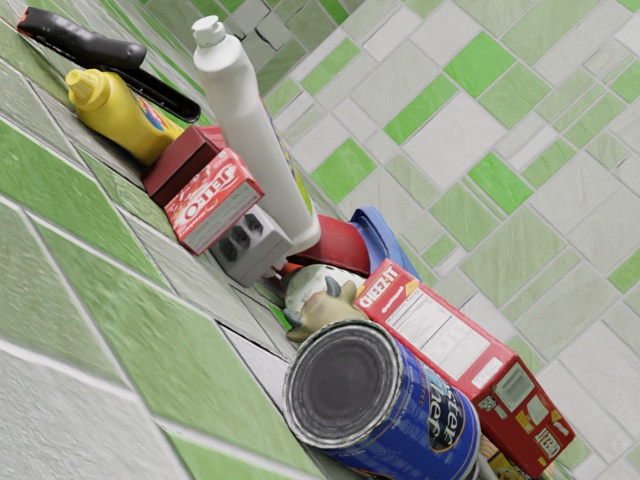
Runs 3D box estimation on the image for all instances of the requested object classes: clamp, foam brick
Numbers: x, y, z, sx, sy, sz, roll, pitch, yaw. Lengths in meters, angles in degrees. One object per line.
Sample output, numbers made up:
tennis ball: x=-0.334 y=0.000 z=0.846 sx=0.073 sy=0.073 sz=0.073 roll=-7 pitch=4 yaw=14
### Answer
clamp: x=-0.230 y=-0.194 z=1.096 sx=0.210 sy=0.036 sz=0.164 roll=28 pitch=-7 yaw=12
foam brick: x=-0.130 y=-0.065 z=1.058 sx=0.051 sy=0.078 sz=0.053 roll=42 pitch=7 yaw=-34

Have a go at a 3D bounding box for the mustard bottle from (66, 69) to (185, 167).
mustard bottle: x=-0.193 y=-0.120 z=1.083 sx=0.096 sy=0.058 sz=0.191 roll=49 pitch=6 yaw=33

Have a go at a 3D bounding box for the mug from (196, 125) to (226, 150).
mug: x=-0.115 y=-0.095 z=1.208 sx=0.081 sy=0.093 sz=0.117 roll=-8 pitch=41 yaw=-36

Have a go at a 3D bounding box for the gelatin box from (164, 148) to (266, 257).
gelatin box: x=-0.101 y=-0.037 z=1.006 sx=0.030 sy=0.089 sz=0.073 roll=43 pitch=6 yaw=-34

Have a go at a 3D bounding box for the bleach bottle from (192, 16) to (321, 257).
bleach bottle: x=-0.072 y=-0.108 z=1.097 sx=0.102 sy=0.068 sz=0.251 roll=-105 pitch=174 yaw=-58

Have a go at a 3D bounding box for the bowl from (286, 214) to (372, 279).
bowl: x=-0.008 y=0.002 z=1.236 sx=0.162 sy=0.055 sz=0.162 roll=14 pitch=-5 yaw=1

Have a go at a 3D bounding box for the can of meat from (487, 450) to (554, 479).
can of meat: x=0.220 y=0.284 z=1.194 sx=0.057 sy=0.084 sz=0.102 roll=42 pitch=7 yaw=-47

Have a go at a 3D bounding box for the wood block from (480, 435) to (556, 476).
wood block: x=0.237 y=0.278 z=1.362 sx=0.090 sy=0.091 sz=0.206 roll=47 pitch=5 yaw=12

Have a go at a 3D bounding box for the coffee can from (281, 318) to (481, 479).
coffee can: x=0.050 y=0.135 z=0.827 sx=0.140 sy=0.103 sz=0.103 roll=42 pitch=7 yaw=-47

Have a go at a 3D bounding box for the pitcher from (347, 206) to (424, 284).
pitcher: x=0.092 y=0.075 z=1.517 sx=0.149 sy=0.145 sz=0.243 roll=39 pitch=11 yaw=-38

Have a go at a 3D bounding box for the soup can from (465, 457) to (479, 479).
soup can: x=0.115 y=0.204 z=1.037 sx=0.068 sy=0.068 sz=0.102 roll=46 pitch=4 yaw=-3

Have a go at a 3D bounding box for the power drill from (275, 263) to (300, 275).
power drill: x=-0.039 y=0.007 z=1.413 sx=0.184 sy=0.057 sz=0.187 roll=51 pitch=8 yaw=8

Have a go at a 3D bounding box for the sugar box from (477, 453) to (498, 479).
sugar box: x=0.163 y=0.266 z=1.100 sx=0.093 sy=0.048 sz=0.176 roll=45 pitch=8 yaw=-22

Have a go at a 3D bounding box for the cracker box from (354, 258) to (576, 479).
cracker box: x=0.142 y=0.130 z=1.092 sx=0.214 sy=0.072 sz=0.164 roll=38 pitch=-9 yaw=49
